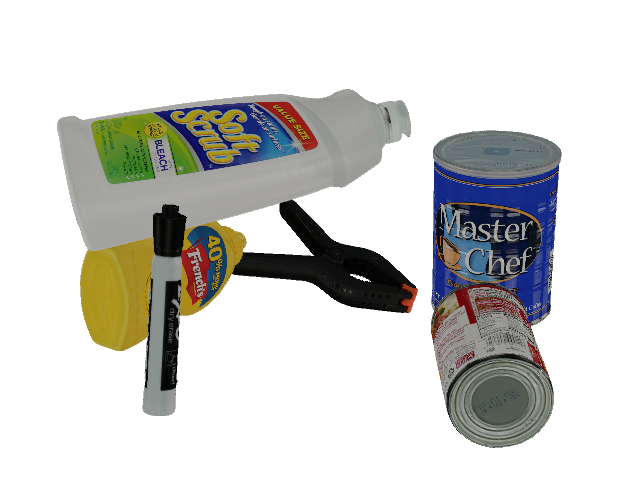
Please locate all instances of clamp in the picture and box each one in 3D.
[{"bbox_3d":[0.004,0.030,1.191,0.210,0.036,0.164,28,36,18],"label":"clamp"}]

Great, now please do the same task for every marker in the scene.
[{"bbox_3d":[-0.089,0.040,0.607,0.020,0.121,0.020,5,10,-1],"label":"marker"}]

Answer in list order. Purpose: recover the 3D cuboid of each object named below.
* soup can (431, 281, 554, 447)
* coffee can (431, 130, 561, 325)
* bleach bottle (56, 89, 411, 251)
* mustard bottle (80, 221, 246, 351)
[{"bbox_3d":[0.111,0.079,0.697,0.068,0.068,0.102,0,24,0],"label":"soup can"},{"bbox_3d":[0.144,-0.010,0.889,0.103,0.140,0.103,-2,23,0],"label":"coffee can"},{"bbox_3d":[-0.059,-0.068,0.786,0.250,0.102,0.068,-14,-37,-8],"label":"bleach bottle"},{"bbox_3d":[-0.132,0.025,0.971,0.058,0.096,0.191,12,22,31],"label":"mustard bottle"}]
